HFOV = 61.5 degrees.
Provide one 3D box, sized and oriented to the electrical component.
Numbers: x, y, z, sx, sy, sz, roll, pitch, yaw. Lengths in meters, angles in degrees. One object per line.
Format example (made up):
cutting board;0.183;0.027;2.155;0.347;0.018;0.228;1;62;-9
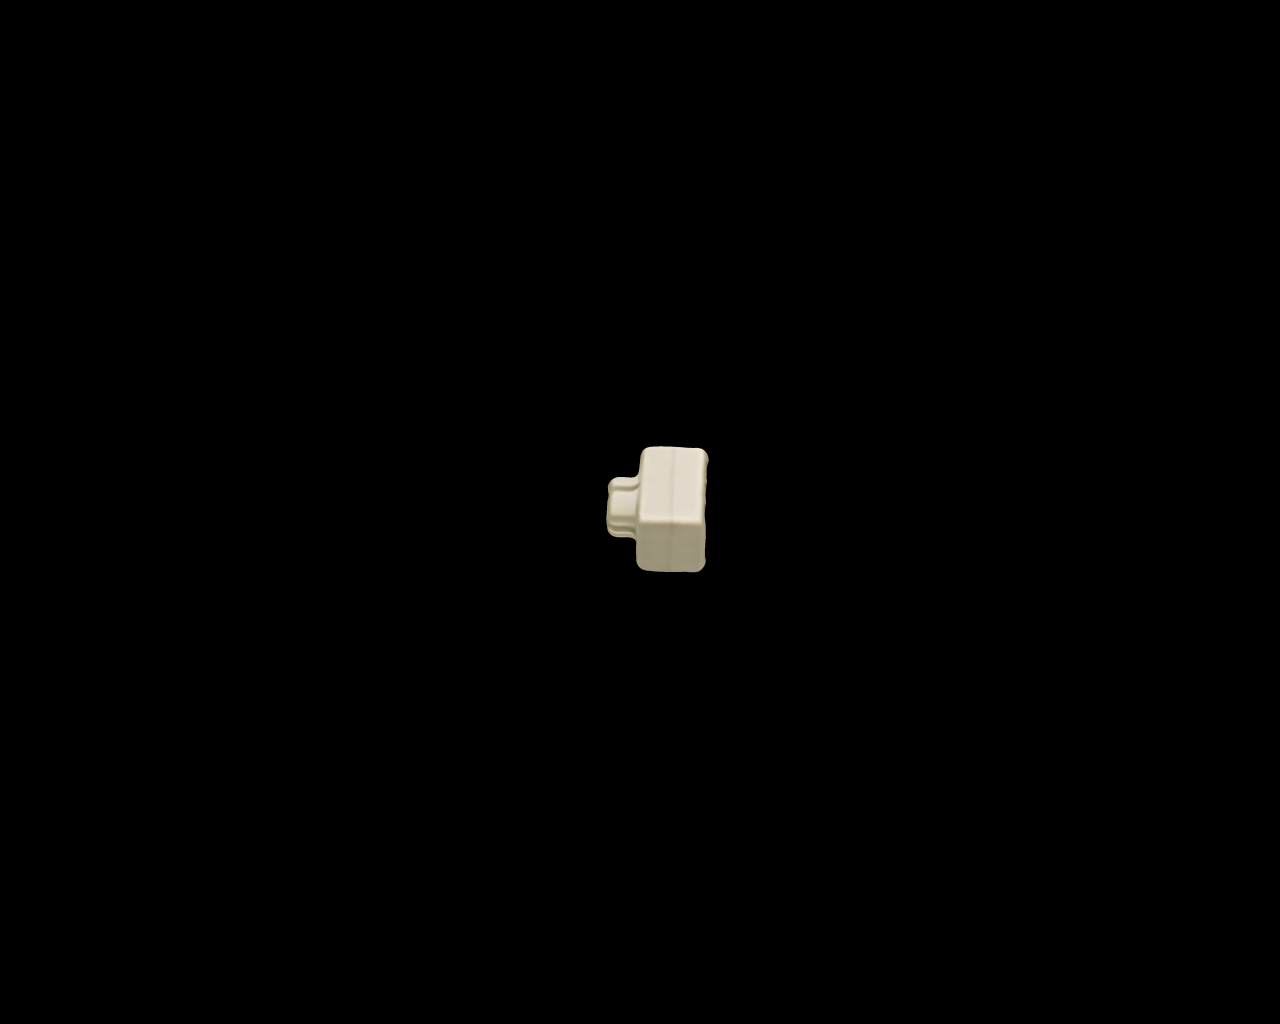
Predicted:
electrical component;0.001;-0.003;0.650;0.077;0.066;0.047;2;-43;2
